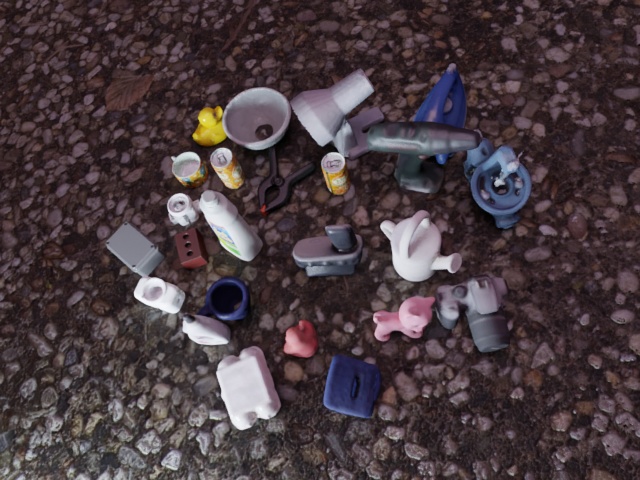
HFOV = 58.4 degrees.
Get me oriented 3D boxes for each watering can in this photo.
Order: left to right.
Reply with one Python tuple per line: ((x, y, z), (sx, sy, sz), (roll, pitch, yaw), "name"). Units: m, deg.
((0.198, 0.007, 1.139), (0.172, 0.194, 0.101), (11, 70, 14), "watering can")

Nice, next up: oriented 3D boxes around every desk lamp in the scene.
((0.051, -0.276, 1.270), (0.203, 0.214, 0.117), (-28, 66, -2), "desk lamp")

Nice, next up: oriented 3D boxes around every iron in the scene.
((0.273, -0.307, 1.285), (0.118, 0.142, 0.258), (16, 71, 16), "iron")

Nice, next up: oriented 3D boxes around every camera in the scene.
((0.306, 0.146, 1.114), (0.143, 0.101, 0.137), (-13, 66, 5), "camera")

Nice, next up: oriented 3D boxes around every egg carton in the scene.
((-0.144, 0.295, 1.147), (0.107, 0.069, 0.150), (-24, 66, -1), "egg carton")

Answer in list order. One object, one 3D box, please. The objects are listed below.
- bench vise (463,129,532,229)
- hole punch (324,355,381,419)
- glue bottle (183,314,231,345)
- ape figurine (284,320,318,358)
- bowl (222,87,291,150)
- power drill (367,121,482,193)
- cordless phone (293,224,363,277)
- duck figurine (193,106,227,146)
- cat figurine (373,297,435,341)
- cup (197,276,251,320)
((0.344, -0.144, 1.162), (0.121, 0.220, 0.207), (-36, 66, -6), "bench vise")
((0.064, 0.282, 1.105), (0.101, 0.091, 0.109), (9, 70, 13), "hole punch")
((-0.240, 0.176, 1.155), (0.078, 0.173, 0.037), (-6, 67, 8), "glue bottle")
((-0.043, 0.199, 1.157), (0.078, 0.092, 0.076), (-37, 67, -6), "ape figurine")
((-0.145, -0.280, 1.381), (0.167, 0.075, 0.167), (-3, 67, 8), "bowl")
((0.216, -0.180, 1.205), (0.229, 0.209, 0.076), (10, 70, 14), "power drill")
((0.011, 0.004, 1.177), (0.147, 0.185, 0.094), (-8, 67, 7), "cordless phone")
((-0.271, -0.285, 1.398), (0.104, 0.086, 0.077), (-40, 67, -7), "duck figurine")
((0.166, 0.151, 1.127), (0.127, 0.118, 0.067), (-8, 67, 6), "cat figurine")
((-0.193, 0.140, 1.205), (0.118, 0.095, 0.091), (-32, 66, -4), "cup")
